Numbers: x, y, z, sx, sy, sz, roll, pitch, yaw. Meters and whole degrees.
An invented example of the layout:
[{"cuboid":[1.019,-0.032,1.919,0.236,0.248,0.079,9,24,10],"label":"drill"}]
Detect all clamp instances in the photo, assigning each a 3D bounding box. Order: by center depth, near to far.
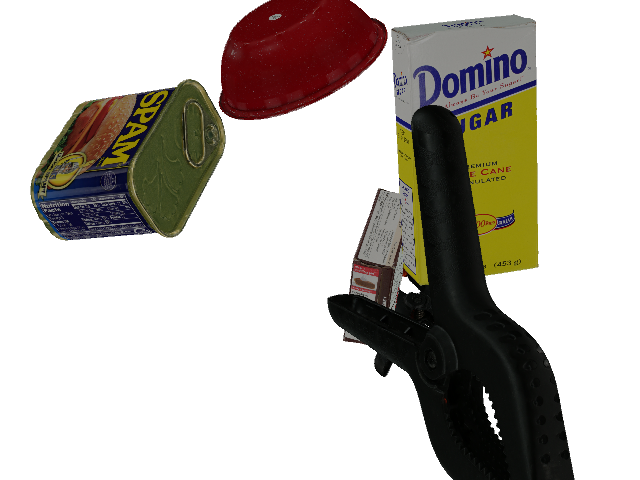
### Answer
[{"cuboid":[0.070,0.047,0.531,0.036,0.165,0.210,-7,44,-26],"label":"clamp"},{"cuboid":[0.117,0.081,1.177,0.120,0.171,0.039,5,-43,-5],"label":"clamp"}]

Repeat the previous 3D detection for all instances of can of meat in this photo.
[{"cuboid":[-0.118,-0.048,0.654,0.084,0.102,0.057,-4,-46,29],"label":"can of meat"}]

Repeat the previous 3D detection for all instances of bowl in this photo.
[{"cuboid":[-0.026,-0.172,0.924,0.162,0.055,0.162,-20,31,13],"label":"bowl"}]

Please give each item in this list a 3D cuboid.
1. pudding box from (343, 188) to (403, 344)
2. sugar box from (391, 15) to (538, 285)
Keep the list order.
[{"cuboid":[0.051,0.023,0.922,0.039,0.090,0.113,10,36,7],"label":"pudding box"},{"cuboid":[0.102,-0.063,0.742,0.093,0.176,0.048,-9,21,-11],"label":"sugar box"}]
